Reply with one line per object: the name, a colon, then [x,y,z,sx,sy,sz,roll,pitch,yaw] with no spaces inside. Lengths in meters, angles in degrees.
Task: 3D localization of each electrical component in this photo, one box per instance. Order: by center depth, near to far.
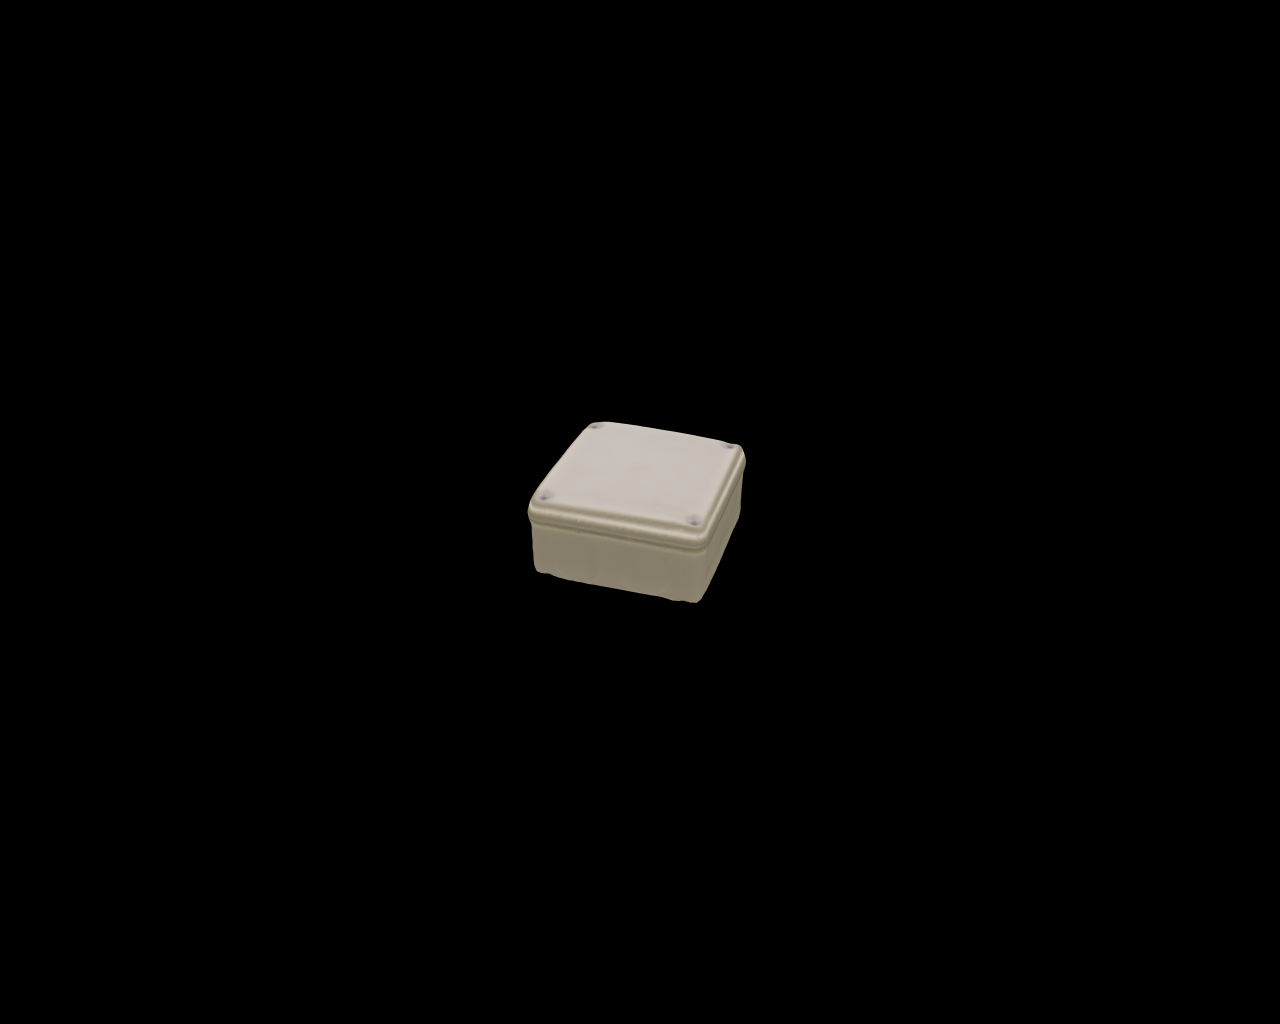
electrical component: [0.001,-0.003,0.650,0.109,0.056,0.109,10,35,15]
